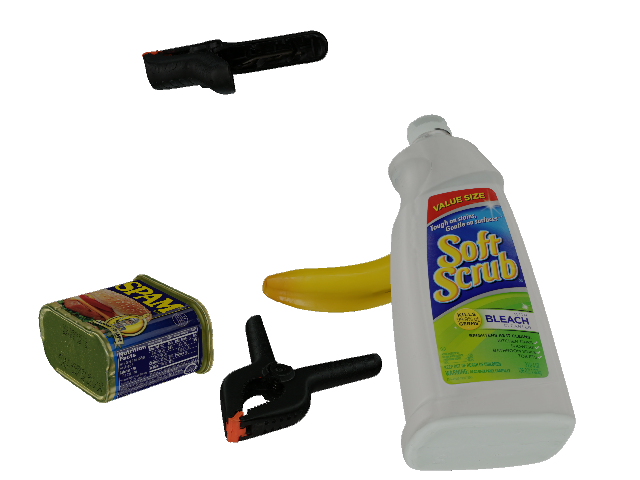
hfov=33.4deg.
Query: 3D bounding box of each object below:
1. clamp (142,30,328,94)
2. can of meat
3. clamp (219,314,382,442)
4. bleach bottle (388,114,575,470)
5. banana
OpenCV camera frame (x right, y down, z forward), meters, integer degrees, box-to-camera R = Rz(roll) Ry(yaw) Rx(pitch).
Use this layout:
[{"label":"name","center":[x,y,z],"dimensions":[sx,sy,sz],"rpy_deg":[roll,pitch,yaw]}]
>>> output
[{"label":"clamp","center":[-0.079,-0.148,0.881],"dimensions":[0.120,0.039,0.172],"rpy_deg":[-18,21,-35]},{"label":"can of meat","center":[-0.140,0.069,0.759],"dimensions":[0.083,0.057,0.102],"rpy_deg":[-16,24,-39]},{"label":"clamp","center":[-0.034,0.149,1.120],"dimensions":[0.165,0.036,0.209],"rpy_deg":[12,26,14]},{"label":"bleach bottle","center":[0.083,0.019,0.685],"dimensions":[0.102,0.251,0.068],"rpy_deg":[0,-38,-11]},{"label":"banana","center":[0.042,0.026,0.880],"dimensions":[0.070,0.037,0.197],"rpy_deg":[32,37,32]}]
